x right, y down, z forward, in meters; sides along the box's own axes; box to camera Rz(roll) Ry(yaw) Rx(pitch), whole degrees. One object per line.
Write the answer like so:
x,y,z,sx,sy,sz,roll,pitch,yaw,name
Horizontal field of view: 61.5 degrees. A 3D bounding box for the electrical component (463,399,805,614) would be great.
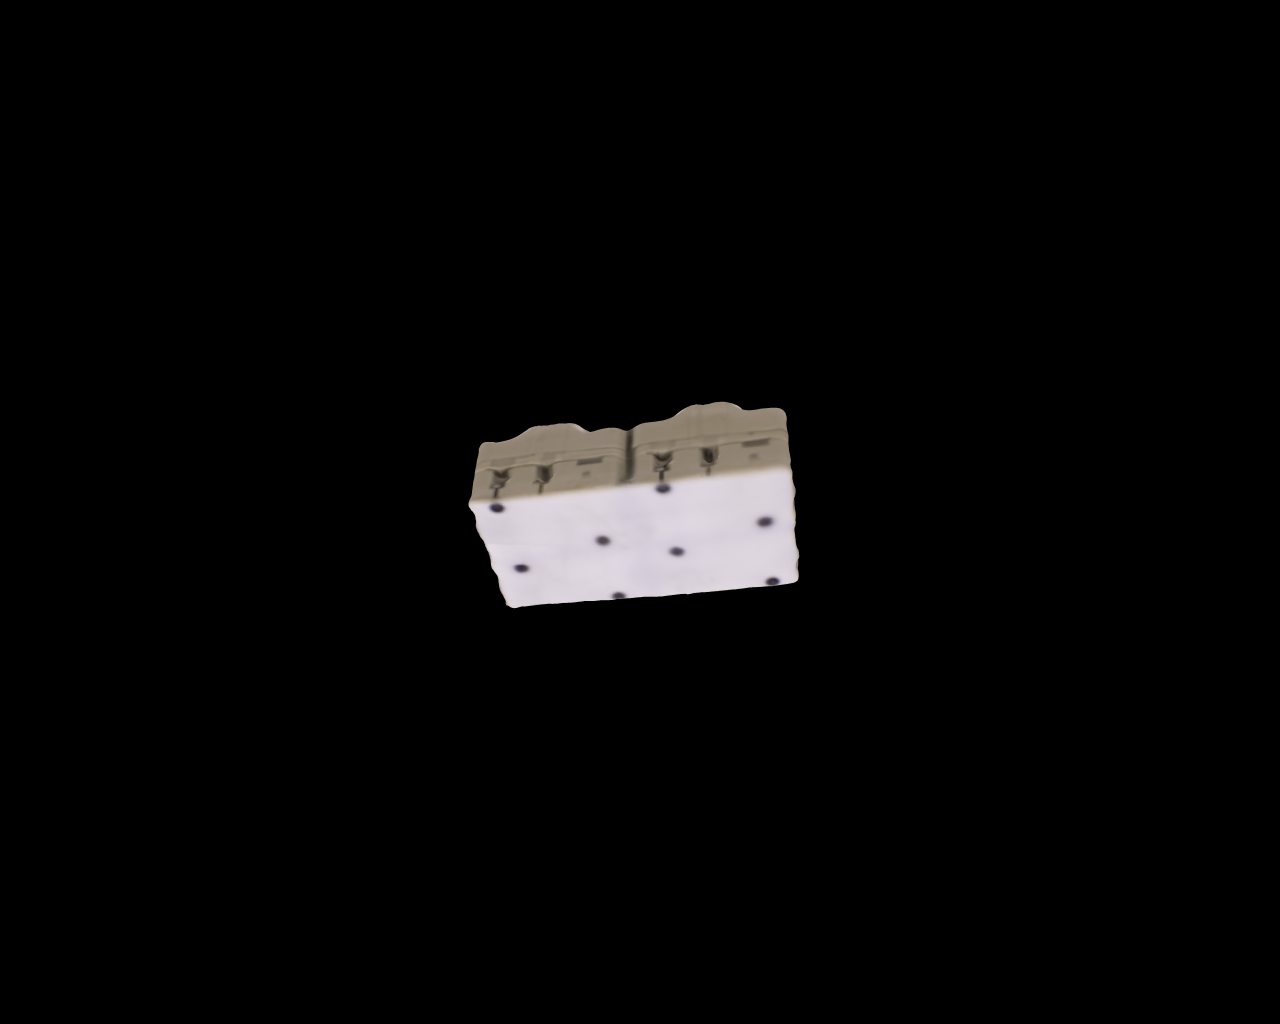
0.001,-0.003,0.650,0.186,0.060,0.105,-6,-43,7,electrical component
